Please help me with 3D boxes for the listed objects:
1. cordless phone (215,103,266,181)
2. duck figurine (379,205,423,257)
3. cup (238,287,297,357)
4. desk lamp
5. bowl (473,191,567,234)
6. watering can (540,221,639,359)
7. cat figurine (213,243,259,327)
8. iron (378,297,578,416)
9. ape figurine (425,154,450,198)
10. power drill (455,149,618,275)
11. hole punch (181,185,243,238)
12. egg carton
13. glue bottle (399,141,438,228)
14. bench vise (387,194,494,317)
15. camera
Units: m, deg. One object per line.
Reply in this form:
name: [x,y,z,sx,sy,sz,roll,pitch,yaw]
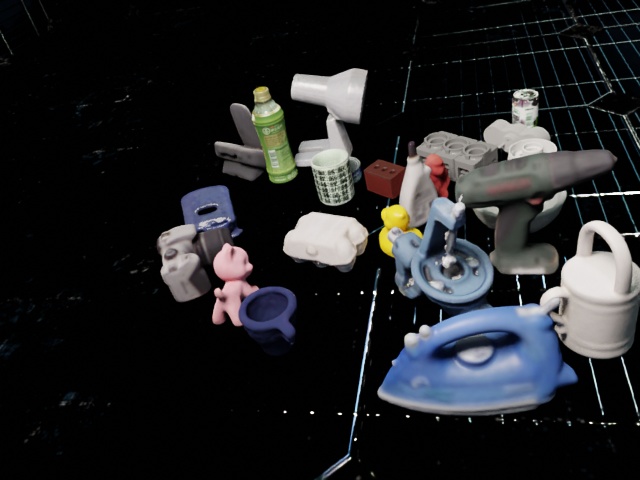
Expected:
cordless phone: [-0.192,-0.246,1.361,0.147,0.185,0.094,14,44,32]
duck figurine: [0.145,-0.020,1.038,0.078,0.086,0.104,-26,38,-16]
cup: [-0.064,0.140,0.884,0.092,0.095,0.117,-30,39,-22]
desk lamp: [0.023,-0.286,1.322,0.203,0.214,0.118,-3,37,14]
bowl: [0.354,-0.059,1.032,0.167,0.075,0.167,-9,36,7]
watering can: [0.383,0.056,0.769,0.173,0.194,0.100,-29,39,-20]
cat figurine: [-0.155,0.066,0.990,0.067,0.118,0.128,-2,38,15]
iron: [0.196,0.146,0.753,0.258,0.142,0.118,-10,36,4]
ape figurine: [0.230,-0.129,1.151,0.078,0.092,0.075,-34,41,-26]
power drill: [0.334,-0.045,0.907,0.229,0.209,0.075,-1,38,16]
hole punch: [-0.227,-0.051,1.193,0.108,0.091,0.101,-17,36,-4]
egg carton: [0.010,0.004,1.063,0.149,0.069,0.107,9,42,28]
glue bottle: [0.180,-0.107,1.068,0.078,0.173,0.037,-27,38,-17]
bench vise: [0.165,0.021,0.863,0.206,0.220,0.122,18,47,36]
camera: [-0.230,0.025,1.084,0.137,0.101,0.143,-18,36,-6]
